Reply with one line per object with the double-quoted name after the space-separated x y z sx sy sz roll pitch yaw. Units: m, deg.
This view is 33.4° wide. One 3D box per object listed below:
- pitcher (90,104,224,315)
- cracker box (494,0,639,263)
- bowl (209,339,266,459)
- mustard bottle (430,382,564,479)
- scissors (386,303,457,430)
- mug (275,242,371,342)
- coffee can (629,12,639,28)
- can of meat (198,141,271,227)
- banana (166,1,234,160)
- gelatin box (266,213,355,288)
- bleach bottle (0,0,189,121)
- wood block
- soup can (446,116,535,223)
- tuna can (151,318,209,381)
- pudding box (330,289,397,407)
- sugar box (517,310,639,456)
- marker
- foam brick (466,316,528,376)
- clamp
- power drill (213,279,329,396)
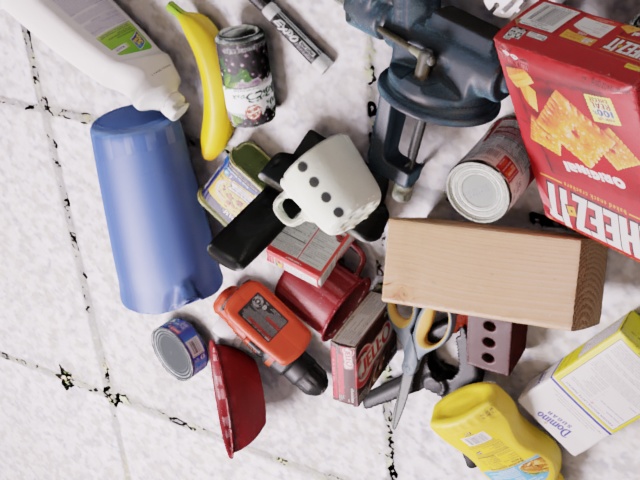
-0.210 -0.043 1.321 0.149 0.144 0.243 2 118 20 "pitcher"
0.246 -0.086 0.917 0.164 0.072 0.213 35 157 49 "cracker box"
-0.108 0.208 1.428 0.162 0.055 0.162 171 90 -78 "bowl"
0.221 0.244 1.230 0.096 0.058 0.191 -30 117 36 "mustard bottle"
0.094 0.129 1.244 0.096 0.016 0.202 43 130 18 "scissors"
0.007 0.050 1.255 0.081 0.093 0.117 37 104 16 "mug"
0.332 -0.143 0.868 0.103 0.102 0.140 -24 104 43 "coffee can"
-0.082 -0.054 1.260 0.102 0.057 0.084 43 133 1 "can of meat"
-0.125 -0.177 1.223 0.070 0.037 0.198 23 132 45 "banana"
-0.008 0.001 1.222 0.073 0.089 0.030 27 154 17 "gelatin box"
-0.255 -0.228 1.230 0.251 0.102 0.068 43 141 5 "bleach bottle"
0.178 0.031 1.091 0.206 0.090 0.091 7 95 32 "wood block"
0.172 -0.069 1.035 0.069 0.102 0.068 18 128 24 "soup can"
-0.195 0.152 1.489 0.086 0.033 0.086 28 134 33 "tuna can"
0.052 0.125 1.248 0.039 0.113 0.090 14 128 22 "pudding box"
0.302 0.156 1.140 0.093 0.048 0.176 45 139 1 "sugar box"
-0.034 -0.225 1.133 0.121 0.020 0.020 46 135 0 "marker"
0.195 0.099 1.171 0.053 0.051 0.078 15 127 27 "foam brick"
0.149 0.173 1.264 0.165 0.036 0.210 32 131 13 "clamp"
-0.056 0.121 1.304 0.184 0.057 0.188 41 168 3 "power drill"
